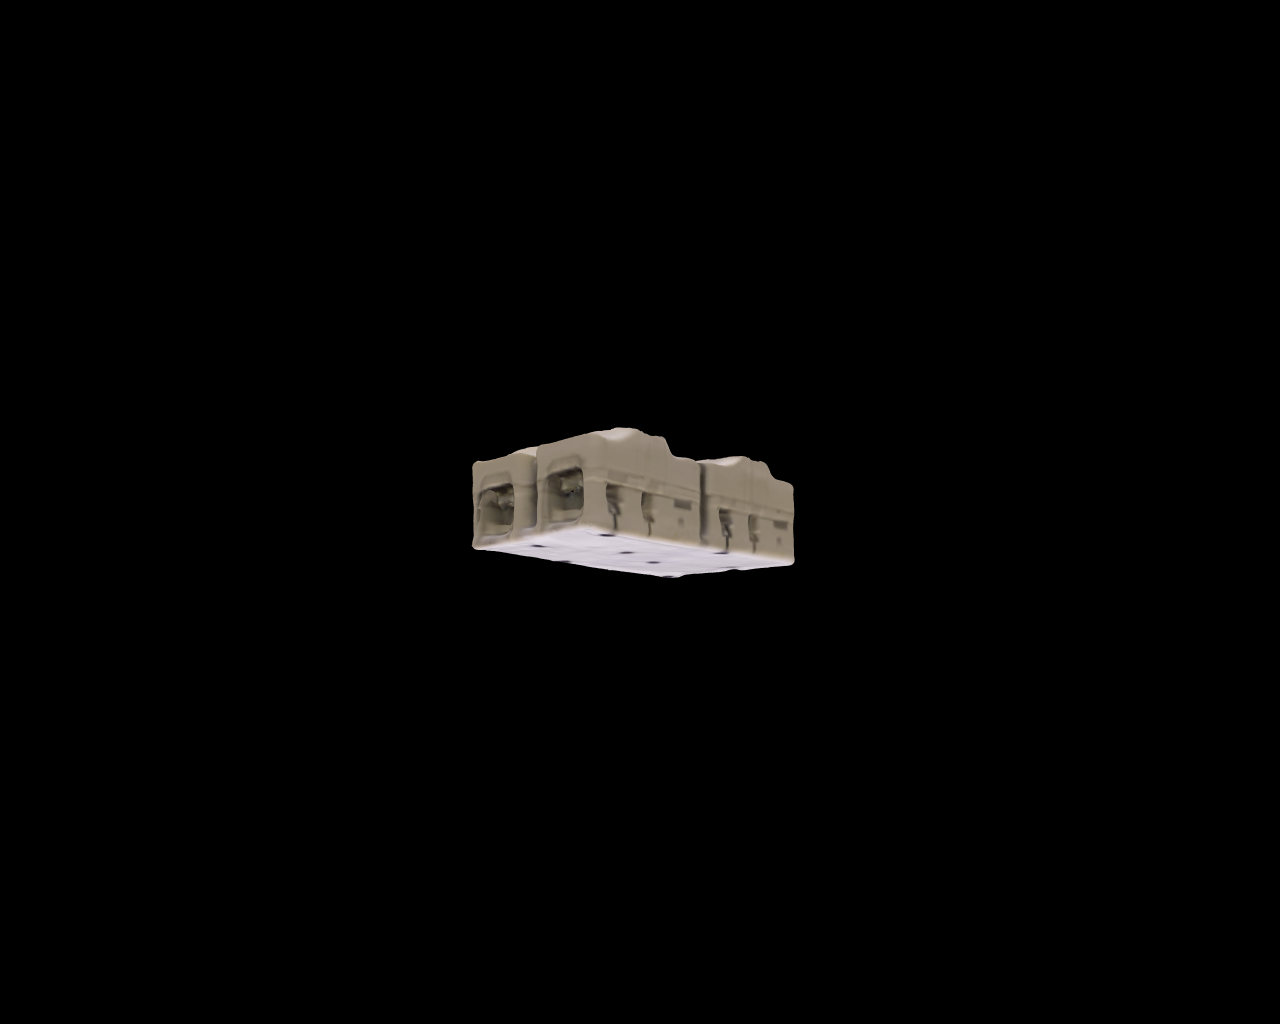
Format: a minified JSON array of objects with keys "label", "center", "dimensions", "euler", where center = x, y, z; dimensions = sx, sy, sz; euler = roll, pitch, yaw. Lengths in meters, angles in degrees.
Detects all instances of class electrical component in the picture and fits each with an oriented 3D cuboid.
[{"label":"electrical component","center":[0.001,-0.003,0.650],"dimensions":[0.105,0.060,0.186],"euler":[-10,-14,42]}]
